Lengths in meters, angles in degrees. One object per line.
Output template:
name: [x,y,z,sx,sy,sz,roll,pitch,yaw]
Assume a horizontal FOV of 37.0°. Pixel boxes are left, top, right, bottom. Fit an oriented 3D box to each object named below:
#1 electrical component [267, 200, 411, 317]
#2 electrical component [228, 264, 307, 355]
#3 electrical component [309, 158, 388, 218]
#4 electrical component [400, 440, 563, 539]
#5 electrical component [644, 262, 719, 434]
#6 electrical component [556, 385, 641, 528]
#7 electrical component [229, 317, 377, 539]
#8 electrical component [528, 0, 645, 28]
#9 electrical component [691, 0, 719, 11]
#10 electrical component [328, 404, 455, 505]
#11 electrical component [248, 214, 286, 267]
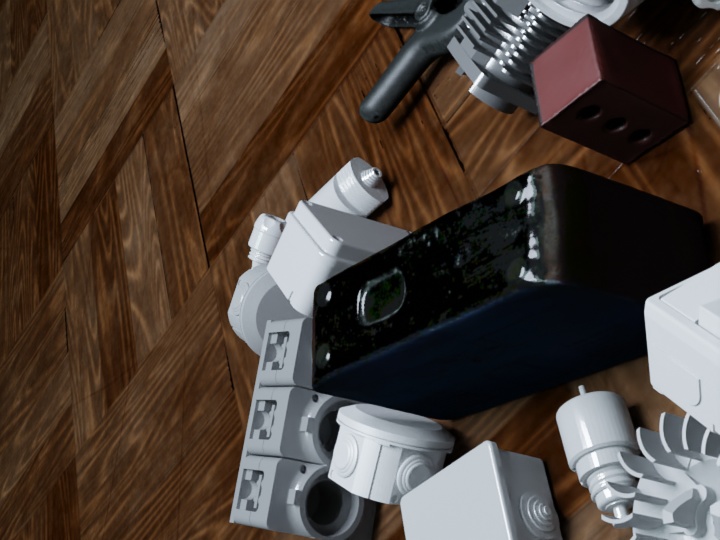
electrical component: [0.000,0.000,0.778,0.057,0.113,0.078,-64,33,17]
electrical component: [-0.067,0.034,0.894,0.051,0.080,0.080,18,90,63]
electrical component: [-0.010,-0.058,0.886,0.081,0.043,0.043,-40,44,39]
electrical component: [0.075,0.163,0.646,0.100,0.048,0.099,-43,42,38]
electrical component: [0.190,0.027,0.504,0.062,0.096,0.061,44,154,55]
electrical component: [0.135,0.104,0.593,0.040,0.040,0.078,-43,42,37]
electrical component: [-0.029,0.117,0.785,0.062,0.089,0.150,-9,67,54]
electrical component: [0.128,-0.192,0.632,0.060,0.108,0.108,-44,27,-19]
electrical component: [0.207,-0.184,0.634,0.035,0.035,0.061,-36,44,42]
electrical component: [0.020,0.123,0.721,0.080,0.080,0.051,17,94,57]
electrical component: [-0.087,-0.019,0.990,0.035,0.035,0.061,37,108,56]
